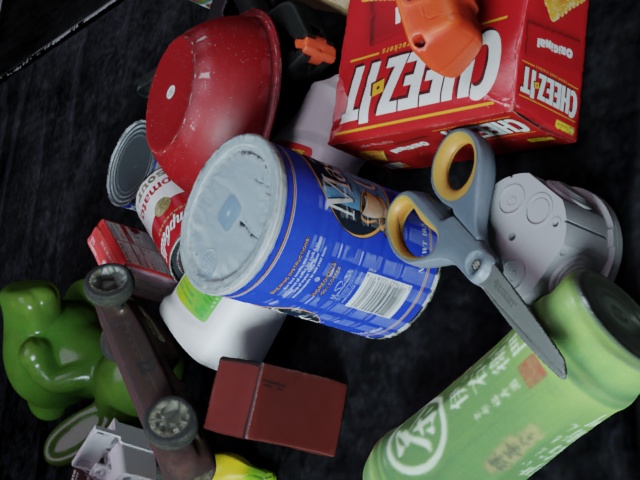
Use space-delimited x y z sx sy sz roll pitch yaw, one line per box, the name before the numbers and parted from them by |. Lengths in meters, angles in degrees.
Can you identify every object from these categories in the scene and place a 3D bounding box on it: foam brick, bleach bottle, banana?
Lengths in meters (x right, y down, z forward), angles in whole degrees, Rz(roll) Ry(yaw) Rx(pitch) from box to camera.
foam brick | -0.029 0.113 0.729 0.051 0.078 0.053 -2 72 52
bleach bottle | -0.028 -0.026 0.801 0.251 0.068 0.103 -61 34 9
banana | -0.105 0.228 0.809 0.198 0.037 0.070 -58 37 17

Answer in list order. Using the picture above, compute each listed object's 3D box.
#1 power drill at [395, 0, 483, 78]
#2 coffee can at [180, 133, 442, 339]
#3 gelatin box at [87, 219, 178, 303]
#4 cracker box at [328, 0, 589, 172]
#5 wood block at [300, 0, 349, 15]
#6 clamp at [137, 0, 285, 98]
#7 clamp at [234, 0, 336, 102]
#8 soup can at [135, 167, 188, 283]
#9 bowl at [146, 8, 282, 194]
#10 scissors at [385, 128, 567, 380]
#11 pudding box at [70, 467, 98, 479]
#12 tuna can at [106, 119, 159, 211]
power drill | 0.129 -0.163 0.572 0.188 0.057 0.184 -27 61 27
coffee can | -0.005 0.001 0.692 0.103 0.140 0.103 -25 57 44
gelatin box | -0.145 0.023 0.903 0.030 0.089 0.073 -58 39 16
cracker box | 0.092 -0.163 0.696 0.164 0.072 0.213 -6 71 50
wood block | 0.018 -0.289 0.829 0.091 0.090 0.206 27 97 53
clamp | -0.087 -0.176 0.952 0.165 0.036 0.210 39 106 42
clamp | -0.040 -0.158 0.841 0.172 0.039 0.120 -1 83 55
soup can | -0.108 -0.012 0.890 0.068 0.068 0.102 -59 38 16
bowl | -0.090 -0.104 0.812 0.162 0.055 0.162 -30 55 53
scissors | 0.093 -0.005 0.579 0.096 0.016 0.202 -65 28 5
pudding box | -0.191 0.258 0.903 0.090 0.039 0.113 14 87 53
tuna can | -0.167 -0.069 1.015 0.086 0.033 0.086 -25 57 44
